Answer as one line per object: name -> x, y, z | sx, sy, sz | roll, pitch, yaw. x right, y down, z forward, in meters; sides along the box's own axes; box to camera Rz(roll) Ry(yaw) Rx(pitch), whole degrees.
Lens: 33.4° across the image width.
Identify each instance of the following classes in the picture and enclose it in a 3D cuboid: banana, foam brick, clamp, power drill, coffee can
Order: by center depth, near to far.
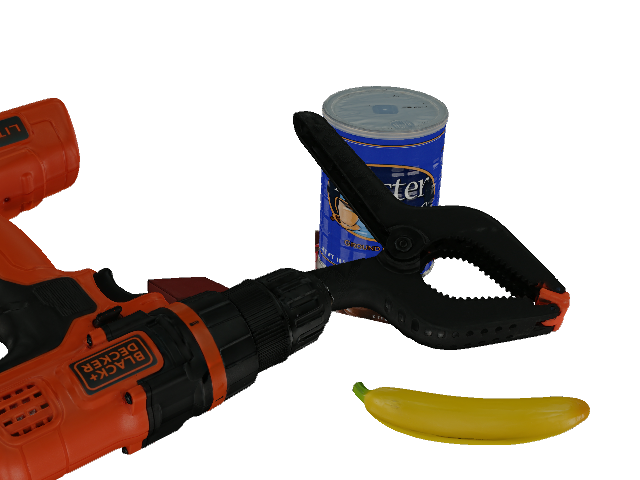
power drill -> -0.111, 0.013, 0.512 | 0.184, 0.057, 0.188 | -23, 56, -31
clamp -> 0.040, 0.018, 0.637 | 0.210, 0.164, 0.036 | 24, -28, 15
foam brick -> -0.104, 0.072, 0.840 | 0.052, 0.078, 0.051 | -5, 14, -34
banana -> 0.121, 0.139, 0.869 | 0.198, 0.037, 0.069 | 6, 27, 7
coffee can -> 0.050, -0.047, 0.898 | 0.103, 0.140, 0.103 | 1, 28, -1

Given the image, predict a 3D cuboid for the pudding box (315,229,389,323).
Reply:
pudding box -> 0.047, 0.036, 1.166 | 0.114, 0.090, 0.039 | 9, 18, 35
